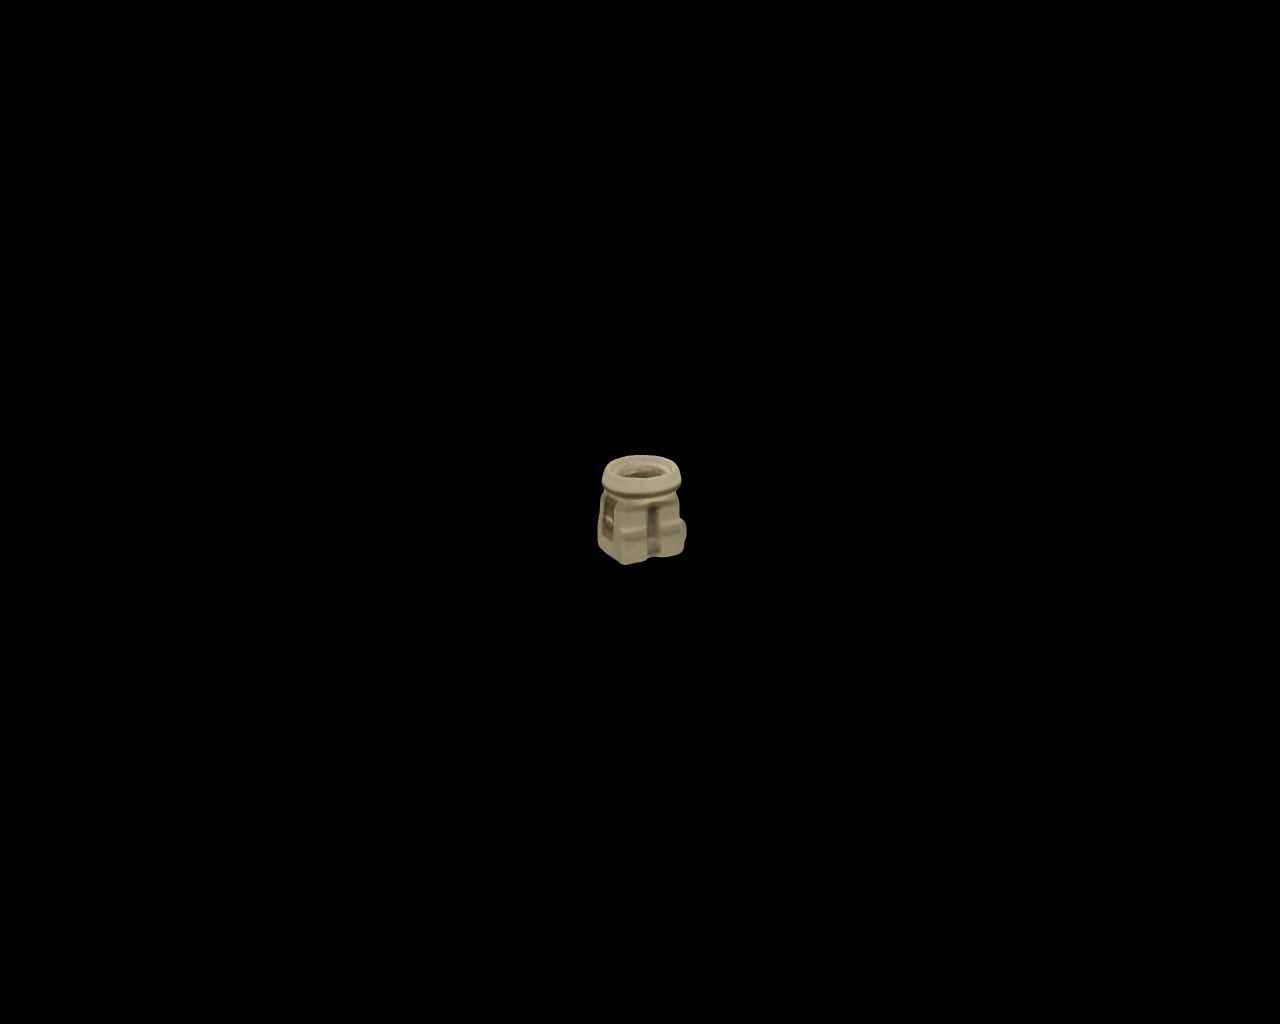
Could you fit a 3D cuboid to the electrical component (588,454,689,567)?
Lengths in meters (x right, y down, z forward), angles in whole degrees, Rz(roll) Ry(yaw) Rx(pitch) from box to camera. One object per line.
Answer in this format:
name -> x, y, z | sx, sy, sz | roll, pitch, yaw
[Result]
electrical component -> 0.001, -0.003, 0.650 | 0.066, 0.055, 0.048 | -11, 23, -27
